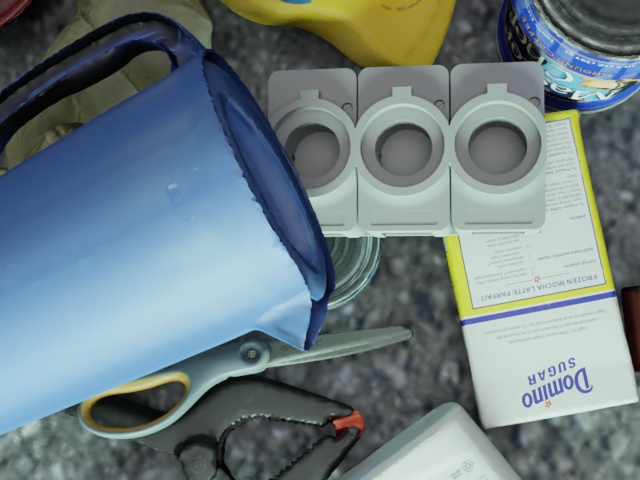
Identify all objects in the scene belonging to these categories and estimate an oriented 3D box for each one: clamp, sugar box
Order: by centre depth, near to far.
[{"bbox_3d":[0.124,0.017,0.638,0.093,0.048,0.176,-10,88,5],"label":"sugar box"},{"bbox_3d":[-0.073,0.148,0.643,0.210,0.036,0.164,-10,77,1],"label":"clamp"}]

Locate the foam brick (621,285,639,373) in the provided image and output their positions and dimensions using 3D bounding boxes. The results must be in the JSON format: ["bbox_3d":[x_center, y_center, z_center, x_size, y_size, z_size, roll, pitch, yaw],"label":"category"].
[{"bbox_3d":[0.222,0.049,0.625,0.078,0.053,0.051,-5,85,5],"label":"foam brick"}]

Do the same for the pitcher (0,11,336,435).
[{"bbox_3d":[-0.127,0.008,0.528,0.243,0.149,0.145,-26,125,9],"label":"pitcher"}]

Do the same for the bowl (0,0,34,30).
[{"bbox_3d":[-0.227,-0.186,0.668,0.162,0.055,0.162,-1,81,8],"label":"bowl"}]

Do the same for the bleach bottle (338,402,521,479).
[{"bbox_3d":[0.115,0.222,0.616,0.102,0.068,0.251,-36,87,1],"label":"bleach bottle"}]

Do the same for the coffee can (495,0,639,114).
[{"bbox_3d":[0.157,-0.134,0.598,0.103,0.140,0.103,0,86,4],"label":"coffee can"}]

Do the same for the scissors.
[{"bbox_3d":[-0.054,0.056,0.645,0.201,0.016,0.096,-22,67,-5],"label":"scissors"}]

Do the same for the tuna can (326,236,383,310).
[{"bbox_3d":[-0.004,0.001,0.653,0.086,0.033,0.086,0,86,4],"label":"tuna can"}]

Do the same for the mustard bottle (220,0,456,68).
[{"bbox_3d":[-0.012,-0.167,0.612,0.191,0.058,0.096,18,82,-25],"label":"mustard bottle"}]
